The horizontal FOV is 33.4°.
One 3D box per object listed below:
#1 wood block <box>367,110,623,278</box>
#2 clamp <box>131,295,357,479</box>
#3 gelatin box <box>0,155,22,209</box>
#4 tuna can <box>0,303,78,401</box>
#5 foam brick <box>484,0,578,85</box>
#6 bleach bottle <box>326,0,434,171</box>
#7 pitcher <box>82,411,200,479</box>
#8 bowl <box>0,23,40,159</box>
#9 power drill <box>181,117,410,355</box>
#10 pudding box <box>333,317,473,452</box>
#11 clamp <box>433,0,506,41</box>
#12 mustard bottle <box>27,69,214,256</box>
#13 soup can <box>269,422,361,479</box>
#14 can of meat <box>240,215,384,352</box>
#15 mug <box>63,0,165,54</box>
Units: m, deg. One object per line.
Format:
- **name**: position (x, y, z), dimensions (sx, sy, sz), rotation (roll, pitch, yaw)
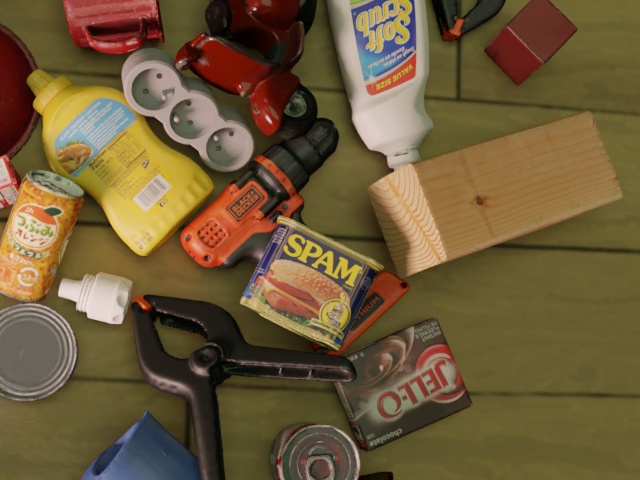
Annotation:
- **wood block**: position (0.162, -0.044, 0.979), dimensions (0.205, 0.090, 0.091), rotation (-18, 85, -27)
- **clamp**: position (-0.097, 0.118, 0.917), dimensions (0.210, 0.036, 0.164), rotation (29, 59, 26)
- **gelatin box**: position (-0.308, -0.041, 0.941), dimensions (0.089, 0.073, 0.030), rotation (-22, 85, -11)
- **tuna can**: position (-0.258, 0.100, 0.948), dimensions (0.086, 0.034, 0.086), rotation (1, 82, -9)
- **foam brick**: position (0.204, -0.195, 1.040), dimensions (0.053, 0.078, 0.051), rotation (45, 79, 0)
- **bleach bottle**: position (0.066, -0.189, 1.026), dimensions (0.102, 0.068, 0.251), rotation (-11, 86, -10)
- **pitcher**: position (-0.104, 0.274, 0.895), dimensions (0.243, 0.145, 0.149), rotation (40, 75, -5)
- **bowl**: position (-0.335, -0.139, 0.961), dimensions (0.162, 0.055, 0.162), rotation (1, 81, -8)
- **power drill**: position (-0.007, 0.001, 0.991), dimensions (0.184, 0.057, 0.187), rotation (-43, 88, -10)
- **pudding box**: position (0.073, 0.134, 0.991), dimensions (0.113, 0.039, 0.090), rotation (-22, 86, -11)
- **clamp**: position (0.168, -0.277, 1.066), dimensions (0.120, 0.039, 0.171), rotation (12, 87, -3)
- **mustard bottle**: position (-0.194, -0.083, 0.972), dimensions (0.191, 0.058, 0.096), rotation (45, 84, -1)
- **soup can**: position (-0.007, 0.195, 0.938), dimensions (0.068, 0.102, 0.068), rotation (1, 82, -9)
- **can of meat**: position (-0.009, 0.039, 0.927), dimensions (0.102, 0.057, 0.084), rotation (27, 82, -1)
- **mug**: position (-0.188, -0.212, 0.971), dimensions (0.081, 0.093, 0.117), rotation (-9, 56, -5)
